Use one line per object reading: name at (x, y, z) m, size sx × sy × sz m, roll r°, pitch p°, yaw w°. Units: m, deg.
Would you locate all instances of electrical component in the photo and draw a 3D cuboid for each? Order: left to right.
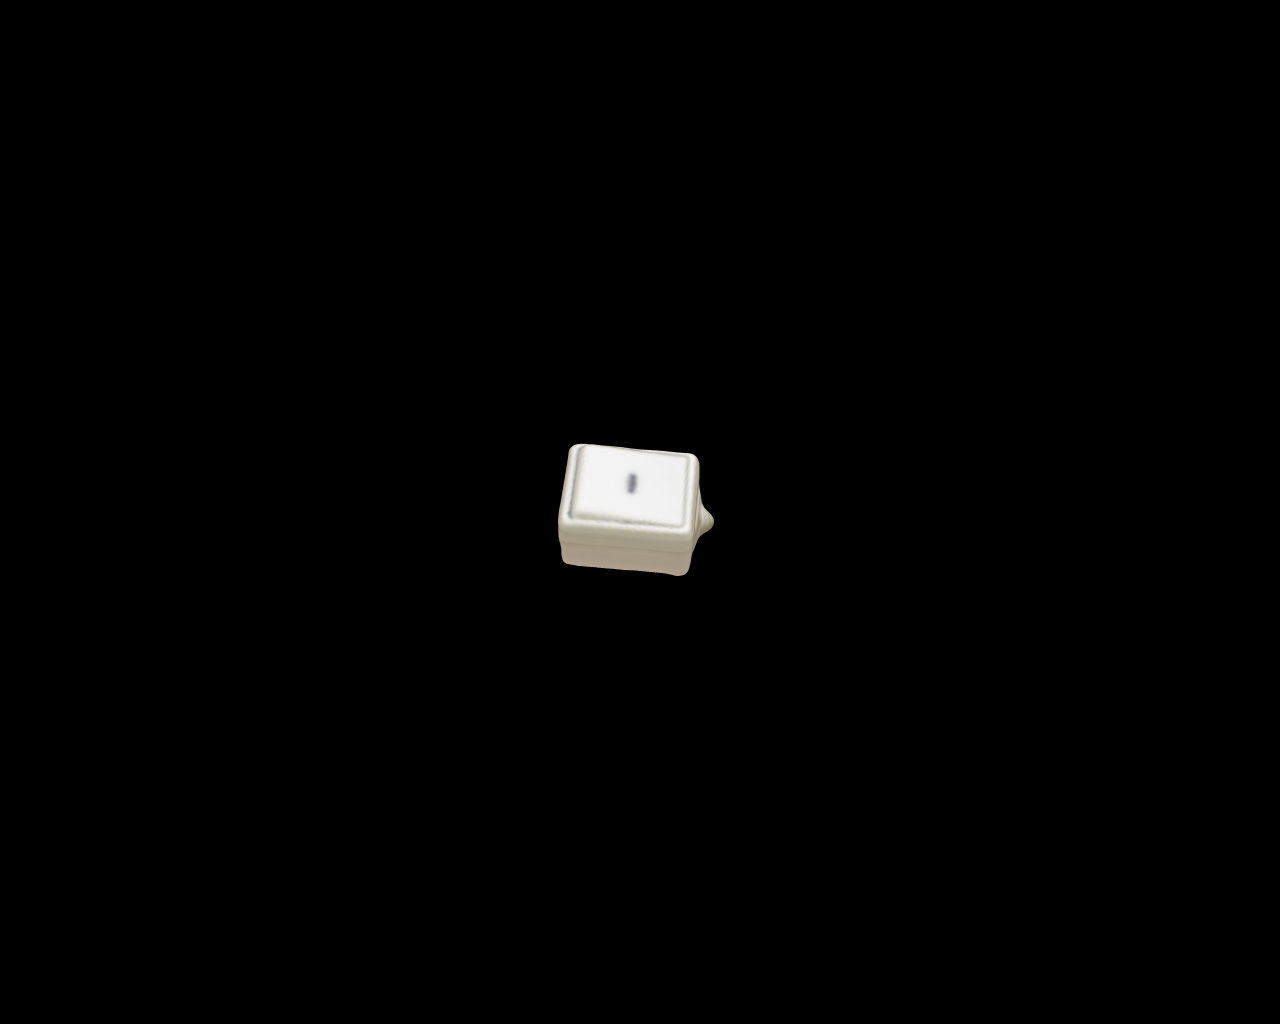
electrical component at (0.001, -0.003, 0.650) m, size 0.096 × 0.062 × 0.061 m, roll 5°, pitch -31°, yaw 3°
